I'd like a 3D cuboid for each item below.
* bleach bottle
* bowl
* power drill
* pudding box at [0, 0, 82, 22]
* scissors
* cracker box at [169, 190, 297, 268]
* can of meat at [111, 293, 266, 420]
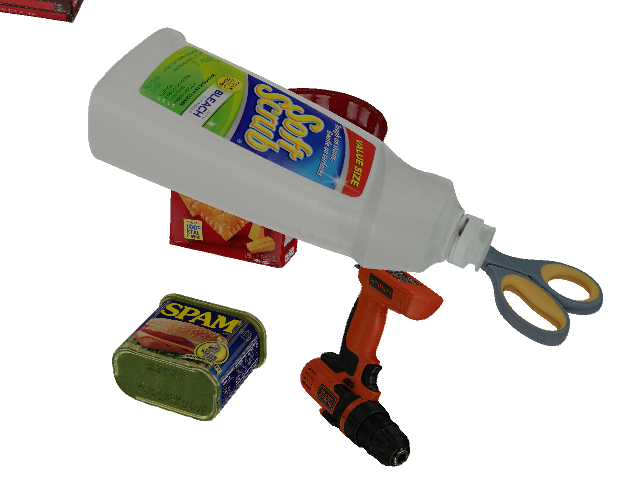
[{"bbox_3d":[-0.012,-0.047,0.653,0.251,0.068,0.102,23,43,14],"label":"bleach bottle"},{"bbox_3d":[-0.015,-0.095,1.079,0.162,0.055,0.162,1,34,-1],"label":"bowl"},{"bbox_3d":[0.062,0.129,1.165,0.057,0.188,0.185,13,16,-40],"label":"power drill"},{"bbox_3d":[-0.237,-0.226,0.883,0.090,0.039,0.113,8,37,-5],"label":"pudding box"},{"bbox_3d":[0.151,0.010,0.870,0.096,0.016,0.202,-11,43,-22],"label":"scissors"},{"bbox_3d":[-0.109,-0.083,1.387,0.164,0.214,0.072,13,28,14],"label":"cracker box"},{"bbox_3d":[-0.108,0.095,0.874,0.102,0.057,0.083,13,33,19],"label":"can of meat"}]
